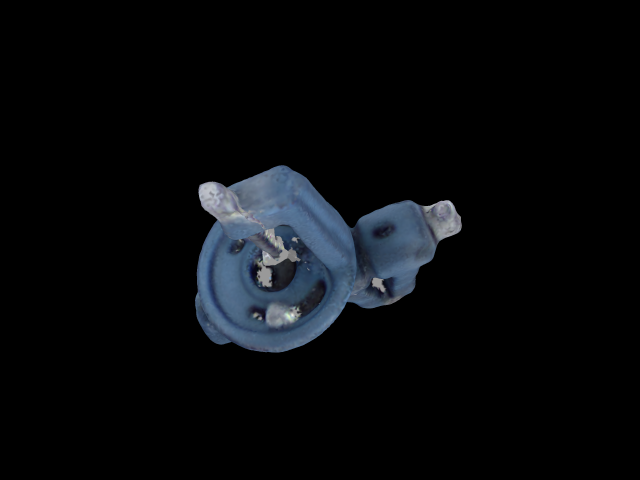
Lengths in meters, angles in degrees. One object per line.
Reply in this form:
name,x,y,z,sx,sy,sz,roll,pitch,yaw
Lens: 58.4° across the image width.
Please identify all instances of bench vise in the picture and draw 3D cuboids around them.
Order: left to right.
bench vise,-0.003,-0.008,0.404,0.207,0.220,0.121,-34,71,-13
